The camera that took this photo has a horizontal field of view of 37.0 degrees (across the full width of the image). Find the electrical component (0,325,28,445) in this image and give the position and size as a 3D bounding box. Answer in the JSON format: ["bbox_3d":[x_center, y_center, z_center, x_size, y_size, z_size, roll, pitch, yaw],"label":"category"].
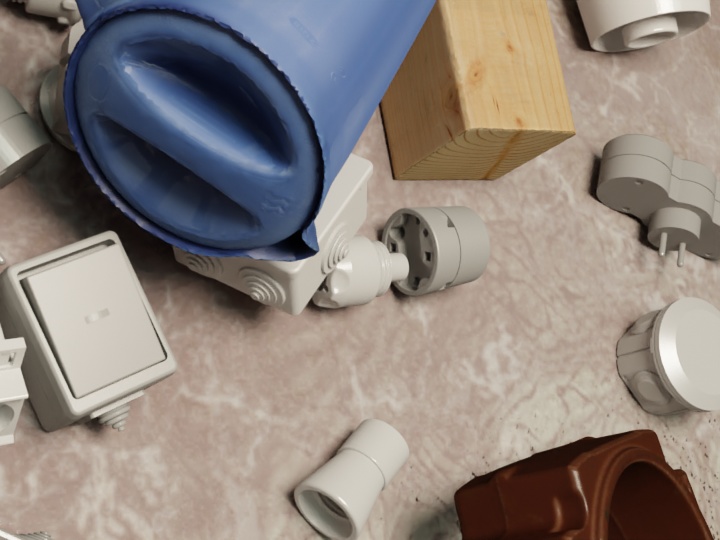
[{"bbox_3d":[-0.222,0.052,0.485,0.121,0.078,0.063,-6,56,-33],"label":"electrical component"}]

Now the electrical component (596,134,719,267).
[{"bbox_3d":[0.235,-0.038,0.800,0.138,0.052,0.073,25,64,-23],"label":"electrical component"}]

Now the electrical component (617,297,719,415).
[{"bbox_3d":[0.227,0.063,0.763,0.080,0.051,0.080,10,69,-28],"label":"electrical component"}]

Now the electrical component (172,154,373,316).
[{"bbox_3d":[-0.051,-0.032,0.606,0.100,0.048,0.099,24,57,16],"label":"electrical component"}]

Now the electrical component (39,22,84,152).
[{"bbox_3d":[-0.141,-0.097,0.588,0.058,0.057,0.078,11,69,-28],"label":"electrical component"}]

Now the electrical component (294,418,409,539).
[{"bbox_3d":[-0.001,0.117,0.614,0.044,0.044,0.065,50,52,-8],"label":"electrical component"}]

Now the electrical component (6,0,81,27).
[{"bbox_3d":[-0.181,-0.163,0.594,0.062,0.048,0.048,7,71,-22],"label":"electrical component"}]

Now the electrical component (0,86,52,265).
[{"bbox_3d":[-0.206,-0.026,0.528,0.138,0.052,0.073,-42,98,-34],"label":"electrical component"}]

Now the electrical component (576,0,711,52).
[{"bbox_3d":[0.214,-0.205,0.817,0.099,0.099,0.064,-7,84,-33],"label":"electrical component"}]

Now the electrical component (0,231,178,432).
[{"bbox_3d":[-0.138,0.036,0.544,0.062,0.061,0.096,-24,88,-34],"label":"electrical component"}]

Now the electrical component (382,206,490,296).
[{"bbox_3d":[0.049,-0.014,0.679,0.047,0.055,0.055,-9,79,-36],"label":"electrical component"}]

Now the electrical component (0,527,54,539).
[{"bbox_3d":[-0.184,0.157,0.485,0.100,0.048,0.099,31,61,-19],"label":"electrical component"}]

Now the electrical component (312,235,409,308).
[{"bbox_3d":[0.000,0.000,0.651,0.062,0.043,0.043,-5,77,-34],"label":"electrical component"}]
